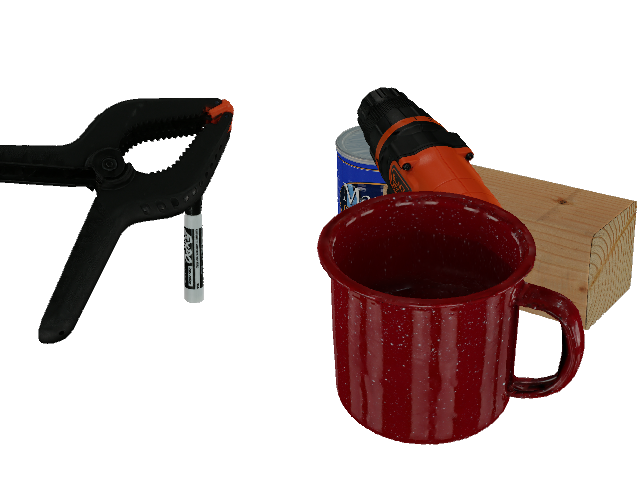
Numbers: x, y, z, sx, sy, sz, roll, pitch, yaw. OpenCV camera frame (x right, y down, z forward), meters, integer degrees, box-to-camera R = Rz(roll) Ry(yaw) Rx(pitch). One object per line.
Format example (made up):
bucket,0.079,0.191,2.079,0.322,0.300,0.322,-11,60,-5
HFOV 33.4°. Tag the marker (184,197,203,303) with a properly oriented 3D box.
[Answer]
marker,-0.123,0.003,1.033,0.020,0.121,0.020,2,24,-1

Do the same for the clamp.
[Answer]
clamp,-0.142,-0.032,0.721,0.209,0.165,0.036,-25,-21,-22

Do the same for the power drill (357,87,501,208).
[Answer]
power drill,0.066,0.006,0.733,0.057,0.188,0.184,-10,35,-11

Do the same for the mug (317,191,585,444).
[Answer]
mug,0.057,0.037,0.471,0.117,0.081,0.093,10,33,20

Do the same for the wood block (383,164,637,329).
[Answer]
wood block,0.166,-0.004,0.962,0.206,0.090,0.090,17,32,35

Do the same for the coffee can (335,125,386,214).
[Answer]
coffee can,0.070,-0.050,1.224,0.103,0.140,0.103,-1,29,1
